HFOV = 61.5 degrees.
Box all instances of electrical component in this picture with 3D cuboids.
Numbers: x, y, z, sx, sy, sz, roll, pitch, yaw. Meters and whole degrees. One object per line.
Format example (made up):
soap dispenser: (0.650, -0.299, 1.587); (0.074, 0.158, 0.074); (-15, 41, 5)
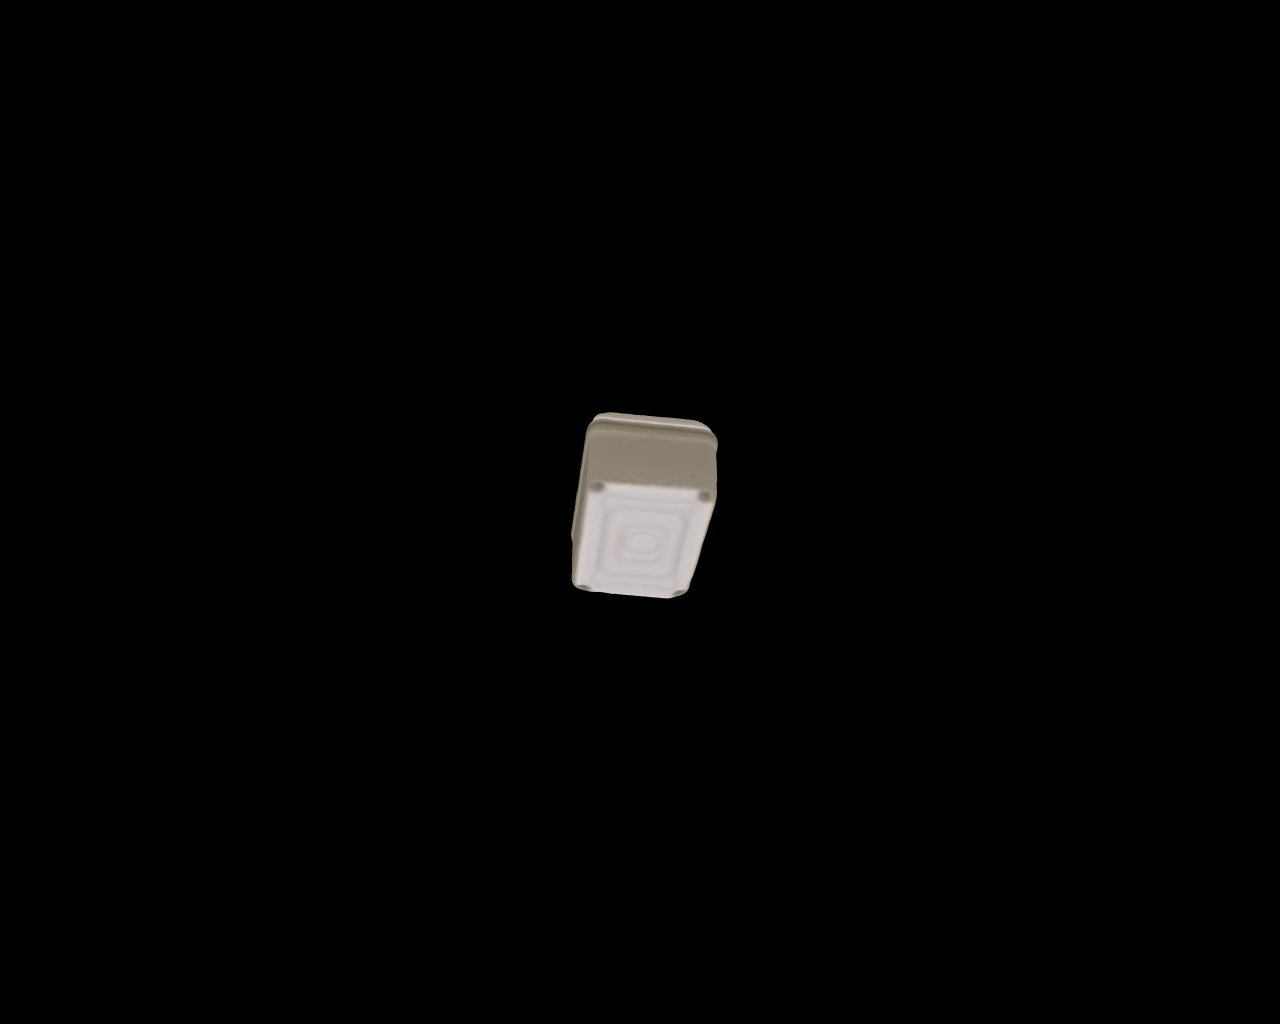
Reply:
electrical component: (0.001, -0.003, 0.650); (0.078, 0.057, 0.113); (5, -40, -6)
